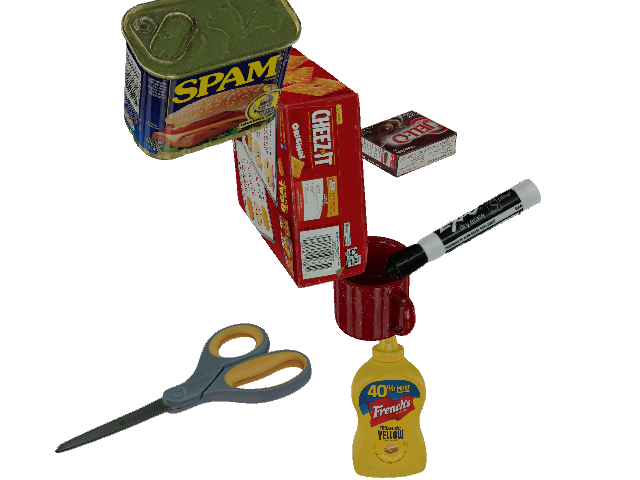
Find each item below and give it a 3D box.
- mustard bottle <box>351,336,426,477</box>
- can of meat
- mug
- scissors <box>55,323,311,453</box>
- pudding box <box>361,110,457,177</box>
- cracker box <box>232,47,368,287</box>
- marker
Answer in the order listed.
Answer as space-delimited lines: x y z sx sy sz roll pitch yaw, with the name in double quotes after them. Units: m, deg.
0.088 0.209 1.382 0.096 0.192 0.058 -2 14 -1 "mustard bottle"
-0.069 -0.102 0.647 0.102 0.057 0.084 -20 -26 -23 "can of meat"
0.063 0.060 1.150 0.093 0.081 0.117 -25 42 -28 "mug"
-0.107 0.107 0.811 0.201 0.016 0.096 -10 34 -18 "scissors"
0.115 -0.133 1.452 0.113 0.039 0.090 -25 39 -30 "pudding box"
-0.025 -0.078 0.962 0.072 0.164 0.214 -11 25 -15 "cracker box"
0.098 -0.007 0.739 0.121 0.020 0.020 -29 5 -10 "marker"
